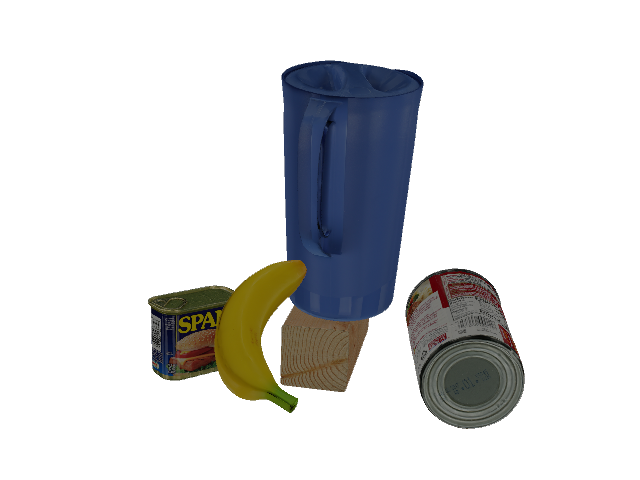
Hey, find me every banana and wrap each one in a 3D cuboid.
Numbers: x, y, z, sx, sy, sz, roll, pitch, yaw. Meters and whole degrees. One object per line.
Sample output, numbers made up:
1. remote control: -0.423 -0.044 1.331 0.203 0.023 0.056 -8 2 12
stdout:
1. banana: -0.050 0.071 0.875 0.069 0.037 0.197 18 32 -10

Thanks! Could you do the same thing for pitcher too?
1. pitcher: 0.021 -0.044 1.036 0.149 0.243 0.145 -8 25 -23

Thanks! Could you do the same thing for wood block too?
1. wood block: 0.011 0.123 1.486 0.091 0.090 0.206 5 19 9

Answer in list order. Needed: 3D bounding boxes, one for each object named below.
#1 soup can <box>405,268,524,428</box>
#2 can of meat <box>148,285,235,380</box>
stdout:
1. soup can: 0.095 0.070 0.709 0.068 0.068 0.102 0 23 0
2. can of meat: -0.141 0.104 1.199 0.101 0.084 0.058 -10 19 -36
